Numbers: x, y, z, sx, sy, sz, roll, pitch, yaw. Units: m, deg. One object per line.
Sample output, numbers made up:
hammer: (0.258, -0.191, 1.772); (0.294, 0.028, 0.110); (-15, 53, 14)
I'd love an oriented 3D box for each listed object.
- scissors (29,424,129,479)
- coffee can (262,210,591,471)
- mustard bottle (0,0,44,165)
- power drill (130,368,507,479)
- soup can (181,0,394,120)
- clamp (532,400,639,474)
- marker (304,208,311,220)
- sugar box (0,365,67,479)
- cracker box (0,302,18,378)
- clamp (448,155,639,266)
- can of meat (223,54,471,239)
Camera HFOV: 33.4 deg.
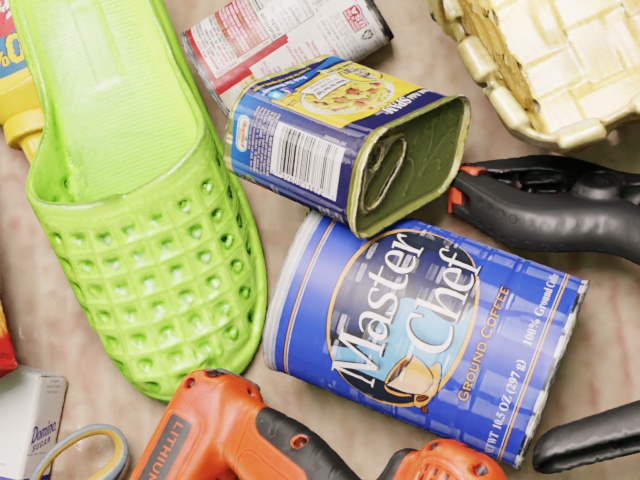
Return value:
scissors: (-0.164, 0.197, 0.597); (0.096, 0.016, 0.201); (39, 78, -11)
coffee can: (0.055, 0.045, 0.552); (0.140, 0.102, 0.103); (20, 89, 14)
mustard bottle: (-0.187, -0.131, 0.650); (0.096, 0.058, 0.191); (-18, 81, 13)
power drill: (-0.018, 0.160, 0.535); (0.188, 0.057, 0.184); (23, 82, 34)
soup can: (-0.018, -0.115, 0.603); (0.102, 0.068, 0.068); (-31, 78, 8)
clamp: (0.226, 0.083, 0.487); (0.210, 0.036, 0.165); (-41, 58, -9)
marker: (-0.004, 0.001, 0.613); (0.020, 0.020, 0.121); (20, 89, 14)
sugar box: (-0.214, 0.158, 0.635); (0.093, 0.048, 0.176); (10, 83, 14)
cracker box: (-0.275, 0.010, 0.617); (0.164, 0.072, 0.214); (-30, 66, 22)
clamp: (0.153, -0.019, 0.553); (0.172, 0.120, 0.039); (18, 119, 30)
can of meat: (0.014, -0.052, 0.538); (0.084, 0.101, 0.057); (25, 123, 28)
